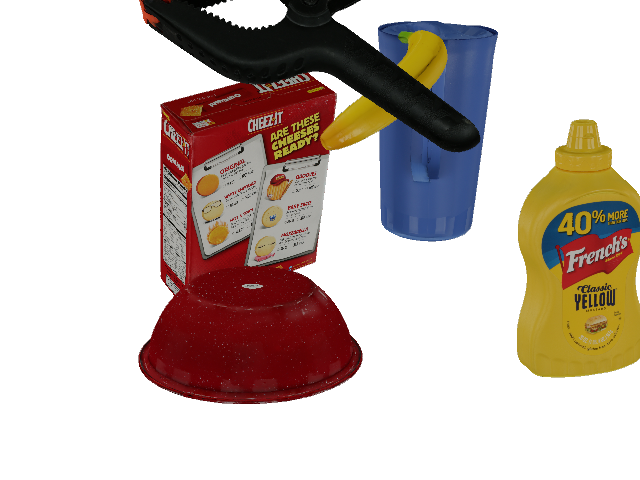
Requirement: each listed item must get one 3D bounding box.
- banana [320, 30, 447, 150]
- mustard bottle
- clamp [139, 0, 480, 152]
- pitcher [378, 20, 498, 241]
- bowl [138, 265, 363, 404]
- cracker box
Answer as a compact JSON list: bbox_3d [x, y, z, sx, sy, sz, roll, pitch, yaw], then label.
[{"bbox_3d":[0.069,-0.140,0.957,0.070,0.037,0.197,-17,26,41],"label":"banana"},{"bbox_3d":[0.197,0.005,0.805,0.096,0.192,0.058,-6,17,-10],"label":"mustard bottle"},{"bbox_3d":[-0.001,-0.124,0.626,0.210,0.164,0.036,-2,-24,-2],"label":"clamp"},{"bbox_3d":[0.125,-0.124,1.216,0.149,0.243,0.145,-11,23,-31],"label":"pitcher"},{"bbox_3d":[-0.049,0.058,0.761,0.162,0.055,0.162,1,17,0],"label":"bowl"},{"bbox_3d":[-0.077,-0.052,1.068,0.163,0.214,0.072,-20,45,-31],"label":"cracker box"}]
